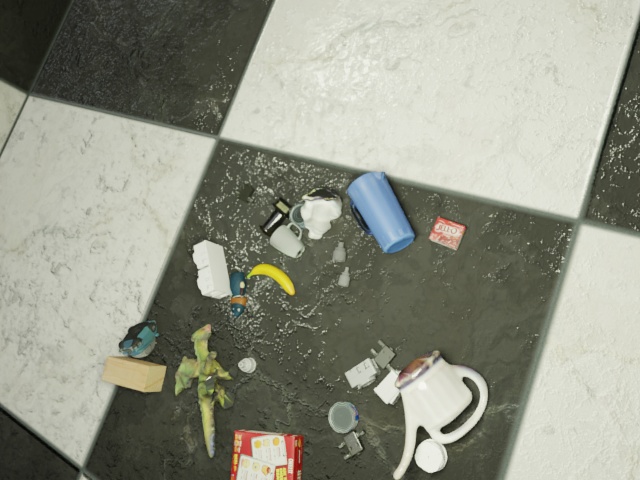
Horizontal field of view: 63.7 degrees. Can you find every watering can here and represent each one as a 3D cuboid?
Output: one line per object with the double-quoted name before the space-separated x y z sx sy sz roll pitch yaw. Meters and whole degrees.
"watering can" 0.281 0.445 1.367 0.350 0.102 0.226 -35 77 -11

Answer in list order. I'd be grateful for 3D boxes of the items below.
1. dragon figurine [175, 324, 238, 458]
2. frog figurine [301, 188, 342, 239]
"dragon figurine" -0.405 0.491 1.736 0.241 0.121 0.416 -7 68 42
"frog figurine" 0.005 -0.086 1.714 0.137 0.156 0.125 -6 30 -6
